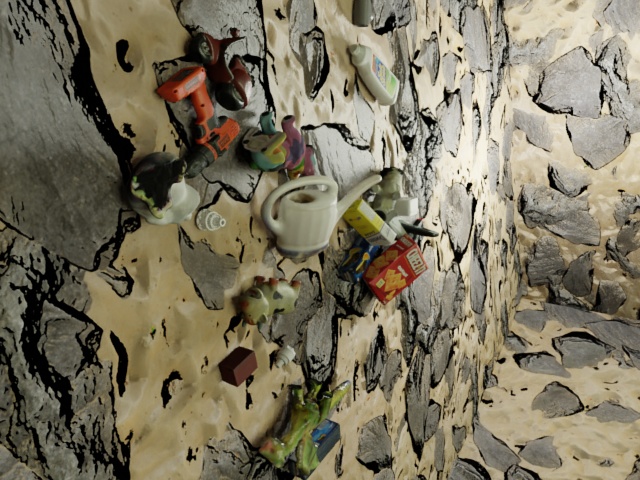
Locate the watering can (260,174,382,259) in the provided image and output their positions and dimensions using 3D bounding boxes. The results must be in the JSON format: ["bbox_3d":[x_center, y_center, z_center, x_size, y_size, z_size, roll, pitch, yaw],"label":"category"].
[{"bbox_3d":[0.004,-0.067,1.335,0.349,0.106,0.219,-10,125,-29],"label":"watering can"}]

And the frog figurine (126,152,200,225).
[{"bbox_3d":[-0.299,-0.095,1.000,0.158,0.123,0.138,116,-23,-83],"label":"frog figurine"}]

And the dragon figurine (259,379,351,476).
[{"bbox_3d":[-0.023,0.542,1.481,0.408,0.122,0.243,13,85,-54],"label":"dragon figurine"}]
